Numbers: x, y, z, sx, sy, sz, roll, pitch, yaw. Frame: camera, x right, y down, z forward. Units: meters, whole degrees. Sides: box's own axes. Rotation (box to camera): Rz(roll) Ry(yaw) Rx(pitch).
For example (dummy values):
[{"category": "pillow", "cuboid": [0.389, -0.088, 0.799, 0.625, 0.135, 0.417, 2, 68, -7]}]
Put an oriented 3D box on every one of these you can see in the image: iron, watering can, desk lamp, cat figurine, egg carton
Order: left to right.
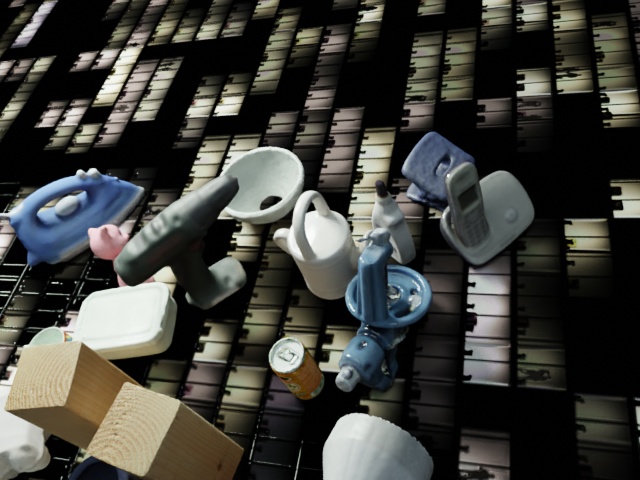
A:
[{"category": "egg carton", "cuboid": [-0.473, 0.296, 0.898, 0.107, 0.069, 0.150, -19, 52, 4]}, {"category": "iron", "cuboid": [-0.485, -0.068, 1.116, 0.258, 0.142, 0.118, -35, 53, -9]}, {"category": "cat figurine", "cuboid": [-0.365, 0.025, 1.027, 0.067, 0.118, 0.127, -32, 53, -7]}, {"category": "watering can", "cuboid": [0.009, 0.001, 0.879, 0.172, 0.194, 0.101, -11, 53, 10]}, {"category": "desk lamp", "cuboid": [0.046, 0.319, 0.628, 0.117, 0.214, 0.203, 13, 60, 25]}]

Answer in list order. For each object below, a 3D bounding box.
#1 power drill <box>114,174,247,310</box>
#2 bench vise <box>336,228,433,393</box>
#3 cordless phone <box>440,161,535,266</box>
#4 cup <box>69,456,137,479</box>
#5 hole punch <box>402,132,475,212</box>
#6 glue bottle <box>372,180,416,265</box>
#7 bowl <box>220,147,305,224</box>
[{"category": "power drill", "cuboid": [-0.200, 0.016, 0.924, 0.230, 0.209, 0.075, -33, 53, -7]}, {"category": "bench vise", "cuboid": [0.085, 0.098, 0.770, 0.121, 0.220, 0.207, 1, 56, 18]}, {"category": "cordless phone", "cuboid": [0.247, -0.062, 0.856, 0.148, 0.185, 0.094, -39, 54, -12]}, {"category": "cup", "cuboid": [-0.285, 0.360, 0.777, 0.091, 0.095, 0.118, -5, 54, 14]}, {"category": "hole punch", "cuboid": [0.204, -0.117, 0.968, 0.100, 0.091, 0.109, 24, 66, 30]}, {"category": "glue bottle", "cuboid": [0.107, -0.034, 0.886, 0.037, 0.173, 0.078, -37, 53, -10]}, {"category": "bowl", "cuboid": [-0.101, -0.087, 1.052, 0.167, 0.075, 0.167, -8, 54, 12]}]
